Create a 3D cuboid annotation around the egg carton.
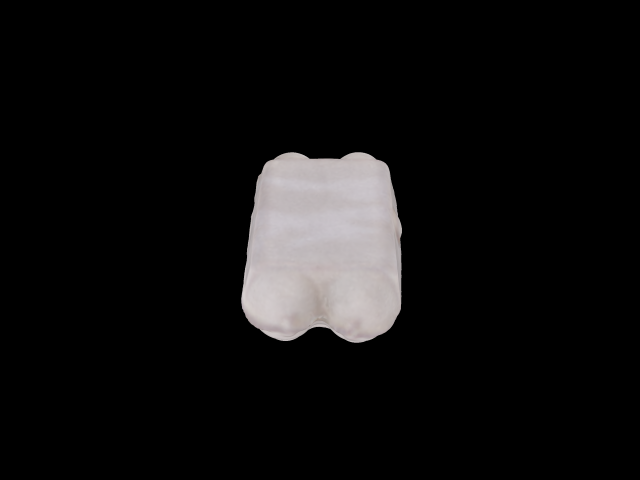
[{"bbox_3d":[0.004,0.001,0.400,0.107,0.069,0.150,0,51,0],"label":"egg carton"}]
